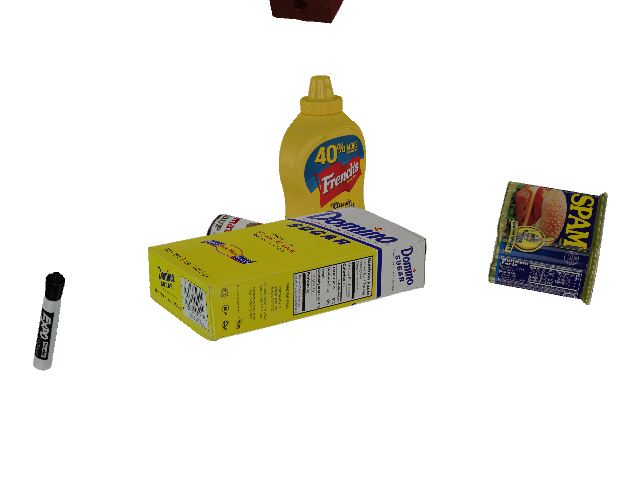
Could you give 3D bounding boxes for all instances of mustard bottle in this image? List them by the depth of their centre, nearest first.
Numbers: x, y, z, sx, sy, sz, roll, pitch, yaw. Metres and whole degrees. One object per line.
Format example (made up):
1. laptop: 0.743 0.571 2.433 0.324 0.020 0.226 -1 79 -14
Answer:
1. mustard bottle: 0.004 -0.064 1.039 0.096 0.192 0.058 -17 23 -37

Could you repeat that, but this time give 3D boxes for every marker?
1. marker: -0.272 0.081 1.072 0.020 0.121 0.020 12 34 -9

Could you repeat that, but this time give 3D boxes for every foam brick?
1. foam brick: -0.012 -0.218 0.840 0.053 0.051 0.078 9 -36 17

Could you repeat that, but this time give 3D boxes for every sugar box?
1. sugar box: -0.022 0.018 0.752 0.175 0.048 0.093 -15 25 -31

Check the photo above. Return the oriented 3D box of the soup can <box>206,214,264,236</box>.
1. soup can: -0.078 0.012 1.262 0.102 0.068 0.068 14 5 20

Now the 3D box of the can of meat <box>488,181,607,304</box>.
1. can of meat: 0.191 -0.001 0.893 0.084 0.057 0.102 10 44 13
